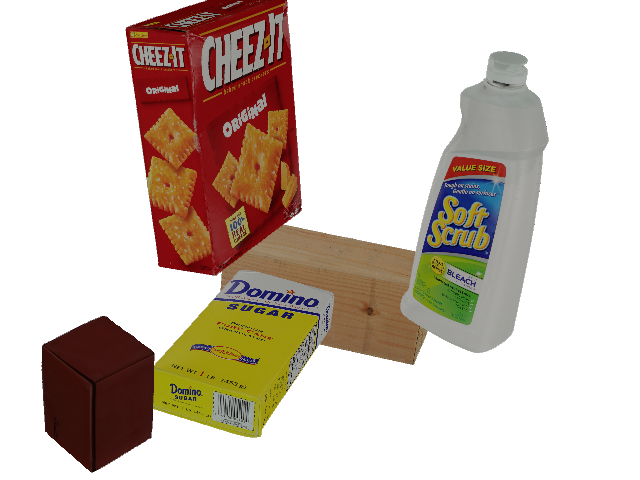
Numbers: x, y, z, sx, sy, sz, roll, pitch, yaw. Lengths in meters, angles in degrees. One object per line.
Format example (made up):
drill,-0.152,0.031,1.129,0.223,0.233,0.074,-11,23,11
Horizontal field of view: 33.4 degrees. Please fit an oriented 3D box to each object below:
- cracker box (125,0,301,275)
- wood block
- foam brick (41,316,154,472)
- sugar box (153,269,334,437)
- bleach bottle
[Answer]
cracker box,-0.085,-0.099,0.948,0.072,0.214,0.164,9,25,26
wood block,0.009,0.050,1.094,0.206,0.091,0.090,12,22,12
foam brick,-0.145,0.099,0.695,0.053,0.078,0.051,31,40,31
sugar box,-0.060,0.087,0.879,0.093,0.048,0.176,14,31,14
bleach bottle,0.129,-0.035,0.878,0.103,0.251,0.067,29,39,35
